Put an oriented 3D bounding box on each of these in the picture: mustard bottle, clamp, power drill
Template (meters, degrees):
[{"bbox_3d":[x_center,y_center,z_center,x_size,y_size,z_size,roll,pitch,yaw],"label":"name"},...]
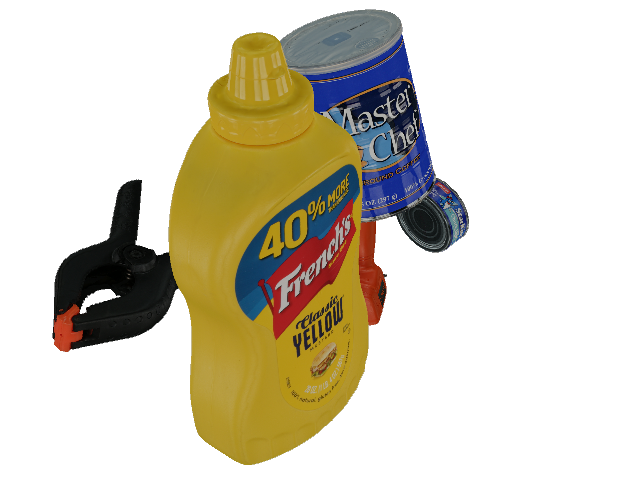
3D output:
[{"bbox_3d":[-0.020,0.001,0.454,0.058,0.192,0.096,27,47,33],"label":"mustard bottle"},{"bbox_3d":[-0.135,0.014,0.749,0.120,0.039,0.171,27,37,25],"label":"clamp"},{"bbox_3d":[0.036,-0.015,1.052,0.057,0.188,0.184,4,20,8],"label":"power drill"}]

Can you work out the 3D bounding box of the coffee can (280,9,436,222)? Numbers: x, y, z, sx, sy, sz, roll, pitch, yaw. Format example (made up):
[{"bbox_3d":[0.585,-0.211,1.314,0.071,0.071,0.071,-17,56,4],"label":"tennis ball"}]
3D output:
[{"bbox_3d":[0.029,-0.100,0.860,0.103,0.140,0.103,-13,31,8],"label":"coffee can"}]

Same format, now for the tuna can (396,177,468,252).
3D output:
[{"bbox_3d":[0.127,-0.029,1.228,0.033,0.086,0.086,-36,20,-31],"label":"tuna can"}]
